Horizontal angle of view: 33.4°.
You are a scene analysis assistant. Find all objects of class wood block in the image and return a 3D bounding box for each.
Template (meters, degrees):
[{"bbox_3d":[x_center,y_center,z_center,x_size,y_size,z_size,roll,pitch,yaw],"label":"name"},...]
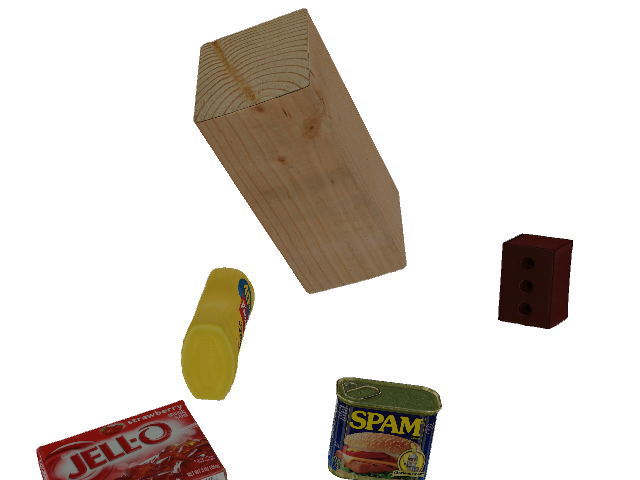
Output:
[{"bbox_3d":[-0.010,-0.061,0.828,0.090,0.091,0.206,-16,-44,16],"label":"wood block"}]

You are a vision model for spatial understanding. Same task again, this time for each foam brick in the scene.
[{"bbox_3d":[0.201,0.037,0.996,0.053,0.078,0.051,8,16,31],"label":"foam brick"}]

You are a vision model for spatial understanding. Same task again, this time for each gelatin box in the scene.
[{"bbox_3d":[-0.104,0.129,0.585,0.089,0.030,0.073,-15,29,-20],"label":"gelatin box"}]

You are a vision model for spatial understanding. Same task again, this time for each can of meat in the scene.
[{"bbox_3d":[0.060,0.186,1.035,0.102,0.084,0.057,8,16,-2],"label":"can of meat"}]

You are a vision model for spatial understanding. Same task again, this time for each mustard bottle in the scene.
[{"bbox_3d":[-0.108,0.085,1.175,0.058,0.096,0.191,2,27,4],"label":"mustard bottle"}]
